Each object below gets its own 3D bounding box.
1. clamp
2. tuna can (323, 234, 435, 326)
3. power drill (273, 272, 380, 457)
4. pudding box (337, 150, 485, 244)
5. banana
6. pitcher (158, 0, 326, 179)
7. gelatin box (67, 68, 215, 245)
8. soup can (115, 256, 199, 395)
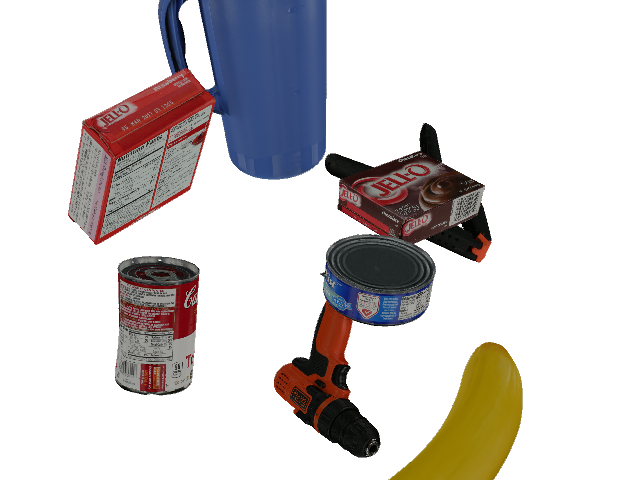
[{"bbox_3d":[0.114,-0.052,1.231,0.164,0.036,0.210,-15,52,-27],"label":"clamp"},{"bbox_3d":[0.045,0.030,0.832,0.086,0.034,0.086,5,30,-3],"label":"tuna can"},{"bbox_3d":[0.030,0.139,1.250,0.057,0.188,0.185,13,12,-42],"label":"power drill"},{"bbox_3d":[0.086,-0.041,1.024,0.113,0.039,0.090,-20,40,-37],"label":"pudding box"},{"bbox_3d":[0.060,0.111,0.554,0.070,0.037,0.197,20,40,37],"label":"banana"},{"bbox_3d":[-0.064,-0.184,1.098,0.149,0.243,0.144,11,42,18],"label":"pitcher"},{"bbox_3d":[-0.101,-0.047,0.598,0.073,0.030,0.089,-35,-17,-34],"label":"gelatin box"},{"bbox_3d":[-0.139,0.072,0.902,0.068,0.102,0.068,5,16,-2],"label":"soup can"}]
